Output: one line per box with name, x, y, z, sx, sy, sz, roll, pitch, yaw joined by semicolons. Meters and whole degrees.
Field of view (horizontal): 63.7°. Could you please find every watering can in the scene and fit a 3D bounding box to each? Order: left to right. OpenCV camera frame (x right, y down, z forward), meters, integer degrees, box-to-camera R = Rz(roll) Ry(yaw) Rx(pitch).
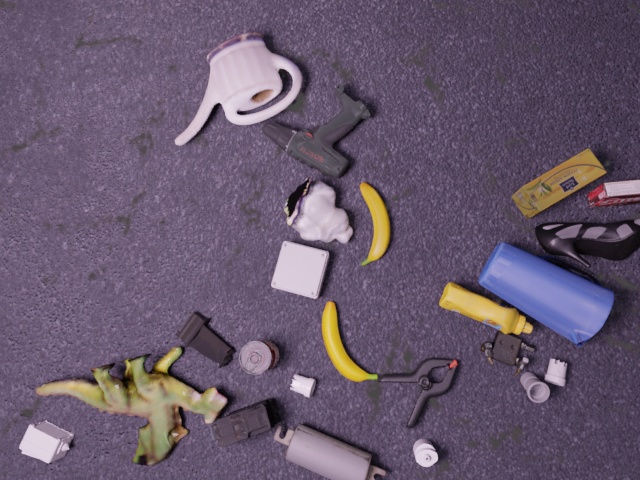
watering can;-0.219;-0.376;1.265;0.347;0.103;0.227;-21;76;1

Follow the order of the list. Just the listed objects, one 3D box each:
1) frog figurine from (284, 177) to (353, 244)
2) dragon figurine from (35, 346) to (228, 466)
frog figurine;0.004;-0.060;1.190;0.158;0.122;0.139;26;71;-26
dragon figurine;-0.399;0.375;1.125;0.410;0.122;0.244;-17;85;4
